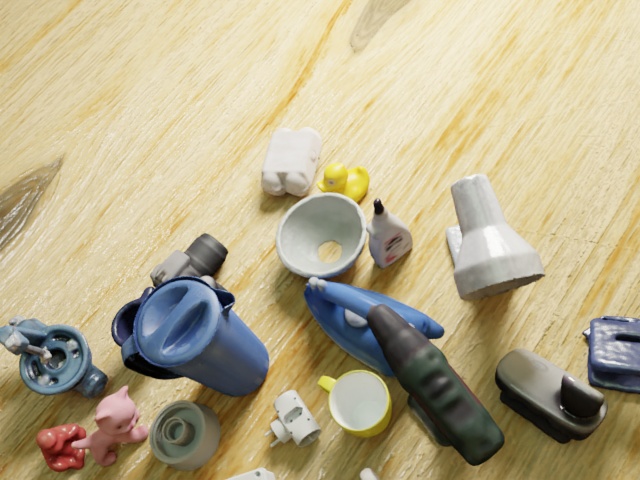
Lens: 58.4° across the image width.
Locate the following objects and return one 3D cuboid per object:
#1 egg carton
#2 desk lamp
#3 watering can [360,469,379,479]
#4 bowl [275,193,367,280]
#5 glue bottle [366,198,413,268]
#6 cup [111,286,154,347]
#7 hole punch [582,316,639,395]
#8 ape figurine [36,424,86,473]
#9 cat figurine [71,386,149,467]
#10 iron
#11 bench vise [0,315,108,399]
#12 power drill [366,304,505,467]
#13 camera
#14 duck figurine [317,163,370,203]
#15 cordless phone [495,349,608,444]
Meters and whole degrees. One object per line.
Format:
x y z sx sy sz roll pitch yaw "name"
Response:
-0.054 -0.155 1.129 0.107 0.069 0.150 2 63 19 "egg carton"
0.245 0.012 0.856 0.118 0.214 0.203 -16 58 9 "desk lamp"
0.107 0.363 0.716 0.172 0.194 0.101 24 72 28 "watering can"
0.009 0.004 1.018 0.167 0.075 0.167 -8 60 14 "bowl"
0.107 -0.018 0.941 0.078 0.173 0.037 -40 58 -6 "glue bottle"
-0.304 0.151 1.023 0.091 0.095 0.118 4 63 19 "cup"
0.426 0.152 0.794 0.108 0.091 0.101 4 63 20 "hole punch"
-0.438 0.343 0.960 0.076 0.092 0.078 28 74 29 "ape figurine"
-0.345 0.303 0.938 0.128 0.118 0.067 -38 58 -5 "cat figurine"
0.057 0.112 0.903 0.257 0.142 0.119 24 72 27 "iron"
-0.495 0.192 0.986 0.206 0.220 0.121 10 65 22 "bench vise"
0.154 0.205 0.781 0.075 0.209 0.229 -38 58 -5 "power drill"
-0.224 0.058 1.046 0.142 0.101 0.137 29 74 29 "camera"
0.040 -0.112 1.066 0.104 0.086 0.077 -32 57 -1 "duck figurine"
0.306 0.189 0.756 0.147 0.185 0.094 29 74 29 "cordless phone"
